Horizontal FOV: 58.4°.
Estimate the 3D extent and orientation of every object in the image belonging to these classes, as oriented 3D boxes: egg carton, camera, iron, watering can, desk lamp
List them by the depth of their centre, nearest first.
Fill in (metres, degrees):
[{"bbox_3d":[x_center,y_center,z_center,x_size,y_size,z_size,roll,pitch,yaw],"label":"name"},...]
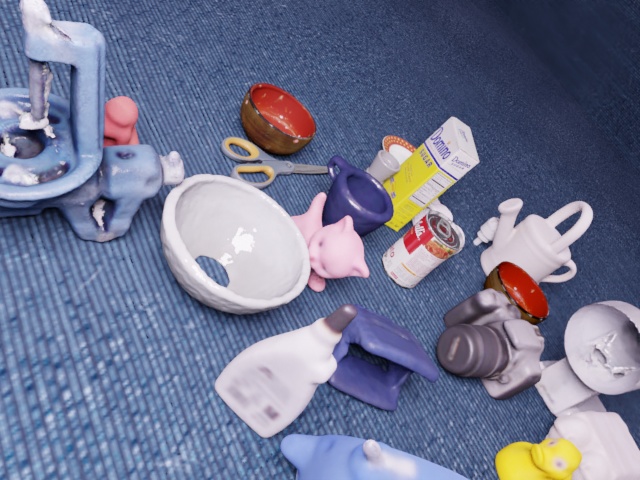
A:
[{"bbox_3d":[0.091,0.240,0.497,0.259,0.141,0.118,28,38,-21],"label":"iron"},{"bbox_3d":[0.224,0.132,0.774,0.137,0.100,0.143,12,46,-37],"label":"camera"},{"bbox_3d":[0.385,0.293,0.794,0.151,0.069,0.107,12,46,-37],"label":"egg carton"},{"bbox_3d":[0.411,0.172,0.821,0.204,0.213,0.117,7,49,-40],"label":"desk lamp"},{"bbox_3d":[0.370,0.002,0.971,0.173,0.193,0.101,25,39,-25],"label":"watering can"}]

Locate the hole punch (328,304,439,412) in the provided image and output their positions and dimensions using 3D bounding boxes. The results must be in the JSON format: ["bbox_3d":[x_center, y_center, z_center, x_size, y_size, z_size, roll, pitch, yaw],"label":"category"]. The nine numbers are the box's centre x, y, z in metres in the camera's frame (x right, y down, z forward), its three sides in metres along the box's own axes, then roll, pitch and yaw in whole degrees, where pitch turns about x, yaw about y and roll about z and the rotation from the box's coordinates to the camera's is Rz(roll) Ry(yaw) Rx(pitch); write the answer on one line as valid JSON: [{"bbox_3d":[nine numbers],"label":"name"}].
[{"bbox_3d":[0.067,0.119,0.641,0.109,0.091,0.101,28,38,-21],"label":"hole punch"}]

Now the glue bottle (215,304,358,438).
[{"bbox_3d":[-0.022,0.106,0.495,0.078,0.173,0.037,45,35,2],"label":"glue bottle"}]

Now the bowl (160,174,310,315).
[{"bbox_3d":[-0.097,0.015,0.599,0.168,0.074,0.167,26,39,-23],"label":"bowl"}]

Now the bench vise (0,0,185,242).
[{"bbox_3d":[-0.207,-0.097,0.479,0.208,0.219,0.121,-18,67,-51],"label":"bench vise"}]

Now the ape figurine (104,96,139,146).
[{"bbox_3d":[-0.219,-0.111,0.593,0.078,0.092,0.076,32,37,-16],"label":"ape figurine"}]

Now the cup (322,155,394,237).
[{"bbox_3d":[0.030,-0.046,0.769,0.092,0.094,0.117,-15,65,-51],"label":"cup"}]

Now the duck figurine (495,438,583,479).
[{"bbox_3d":[0.278,0.273,0.695,0.105,0.086,0.077,23,40,-27],"label":"duck figurine"}]

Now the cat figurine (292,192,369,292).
[{"bbox_3d":[0.006,0.002,0.677,0.067,0.117,0.127,12,46,-37],"label":"cat figurine"}]
